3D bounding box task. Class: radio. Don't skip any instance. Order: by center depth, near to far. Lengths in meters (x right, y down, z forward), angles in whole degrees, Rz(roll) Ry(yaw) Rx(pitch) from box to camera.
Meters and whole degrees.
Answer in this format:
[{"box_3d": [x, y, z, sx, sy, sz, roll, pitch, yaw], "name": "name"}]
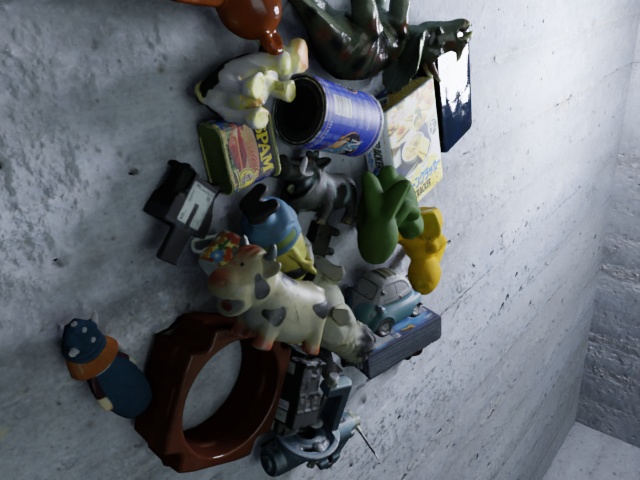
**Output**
[{"box_3d": [0.237, -0.300, 1.052, 0.131, 0.073, 0.229, -41, 133, -35], "name": "radio"}]

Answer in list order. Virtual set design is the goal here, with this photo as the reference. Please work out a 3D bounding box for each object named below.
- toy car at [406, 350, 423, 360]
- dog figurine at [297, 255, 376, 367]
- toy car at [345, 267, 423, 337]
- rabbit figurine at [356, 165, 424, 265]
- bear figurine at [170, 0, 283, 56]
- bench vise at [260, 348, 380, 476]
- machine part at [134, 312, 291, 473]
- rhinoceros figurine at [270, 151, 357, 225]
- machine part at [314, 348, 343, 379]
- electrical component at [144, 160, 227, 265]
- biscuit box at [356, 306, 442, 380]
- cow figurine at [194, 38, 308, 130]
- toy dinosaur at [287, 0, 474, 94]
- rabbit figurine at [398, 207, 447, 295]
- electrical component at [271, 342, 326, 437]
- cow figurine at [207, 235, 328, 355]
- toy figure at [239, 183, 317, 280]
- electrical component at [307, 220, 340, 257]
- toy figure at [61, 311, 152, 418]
[{"box_3d": [0.208, 0.180, 1.207, 0.089, 0.053, 0.201, -34, 128, -35], "name": "toy car"}, {"box_3d": [0.016, 0.116, 0.900, 0.190, 0.121, 0.172, 45, 33, -59], "name": "dog figurine"}, {"box_3d": [0.118, 0.105, 1.006, 0.162, 0.109, 0.102, -19, 121, -28], "name": "toy car"}, {"box_3d": [0.114, -0.038, 0.899, 0.170, 0.121, 0.158, -67, 163, -49], "name": "rabbit figurine"}, {"box_3d": [-0.105, -0.292, 0.577, 0.196, 0.132, 0.120, 11, 56, -36], "name": "bear figurine"}, {"box_3d": [0.009, 0.317, 0.941, 0.223, 0.129, 0.240, -1, 124, -31], "name": "bench vise"}, {"box_3d": [-0.147, 0.205, 0.756, 0.201, 0.087, 0.201, 12, 93, -50], "name": "machine part"}, {"box_3d": [-0.005, -0.081, 0.833, 0.190, 0.073, 0.112, 11, 96, -52], "name": "rhinoceros figurine"}, {"box_3d": [0.005, 0.198, 0.978, 0.084, 0.039, 0.138, -52, 136, -38], "name": "machine part"}, {"box_3d": [-0.173, -0.030, 0.667, 0.074, 0.048, 0.119, 31, 79, -51], "name": "electrical component"}, {"box_3d": [0.162, 0.208, 1.113, 0.203, 0.059, 0.062, -22, 119, -26], "name": "biscuit box"}, {"box_3d": [-0.082, -0.210, 0.689, 0.167, 0.098, 0.068, -56, 151, -43], "name": "cow figurine"}, {"box_3d": [0.064, -0.306, 0.811, 0.405, 0.131, 0.192, -22, 119, -38], "name": "toy dinosaur"}, {"box_3d": [0.200, 0.022, 1.088, 0.162, 0.122, 0.173, -18, 97, -71], "name": "rabbit figurine"}, {"box_3d": [-0.057, 0.238, 0.853, 0.058, 0.115, 0.134, 8, 97, -47], "name": "electrical component"}, {"box_3d": [-0.061, 0.073, 0.688, 0.194, 0.086, 0.127, 23, 84, -48], "name": "cow figurine"}, {"box_3d": [-0.066, -0.001, 0.772, 0.180, 0.089, 0.082, 60, 20, -54], "name": "toy figure"}, {"box_3d": [-0.002, -0.003, 0.907, 0.094, 0.021, 0.063, 16, 90, -51], "name": "electrical component"}, {"box_3d": [-0.254, 0.149, 0.626, 0.058, 0.064, 0.154, -24, 124, 1], "name": "toy figure"}]
